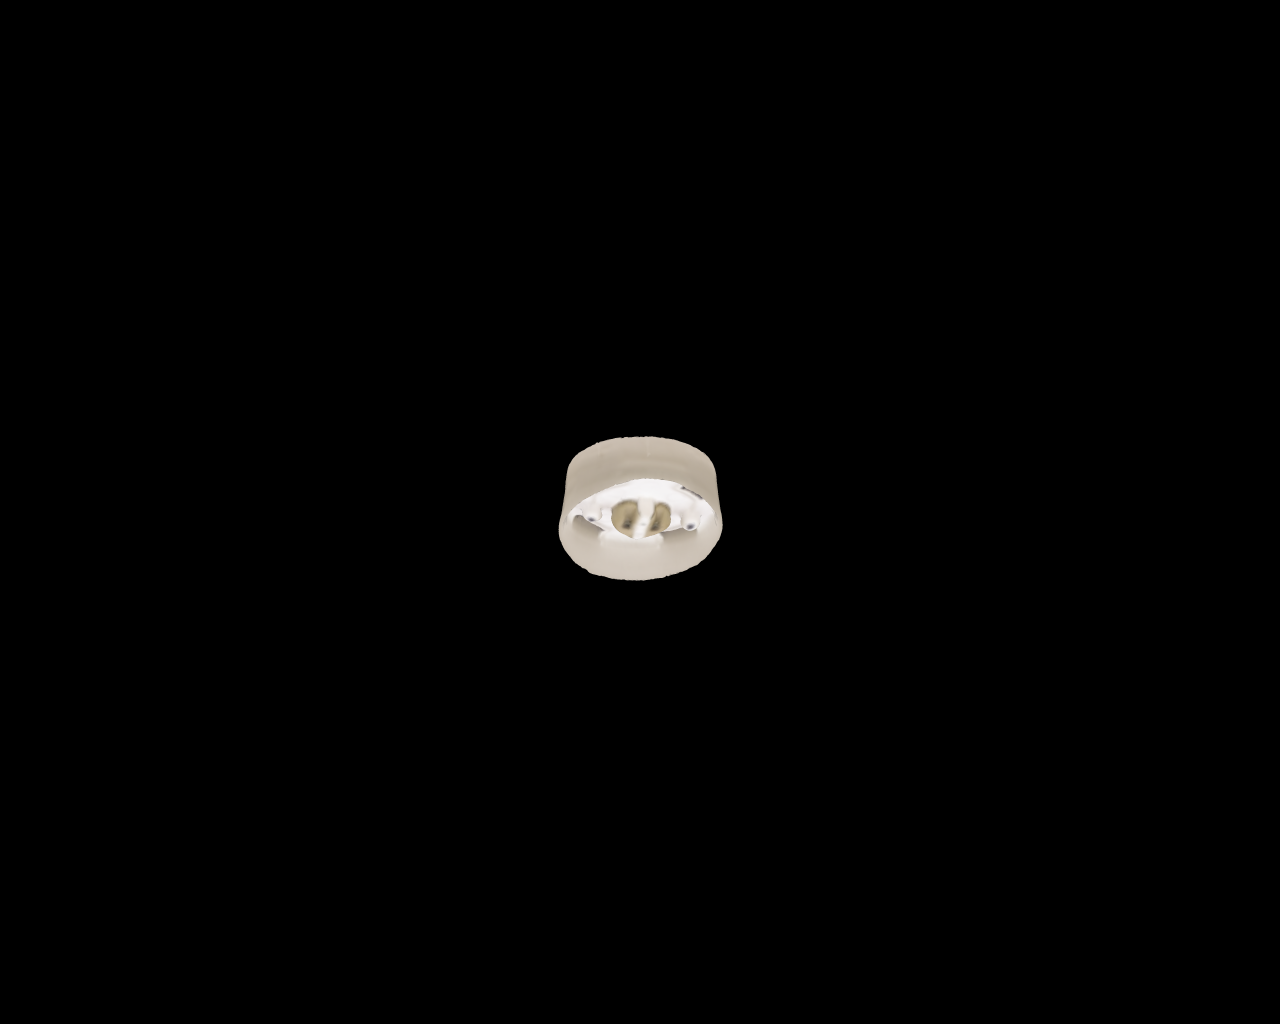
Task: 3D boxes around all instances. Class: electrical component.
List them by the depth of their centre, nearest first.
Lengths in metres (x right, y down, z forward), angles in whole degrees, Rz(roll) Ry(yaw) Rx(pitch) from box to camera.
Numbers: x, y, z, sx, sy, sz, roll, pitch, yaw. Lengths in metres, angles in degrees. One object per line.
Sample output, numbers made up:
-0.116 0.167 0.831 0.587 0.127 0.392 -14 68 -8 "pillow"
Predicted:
0.001 -0.003 0.650 0.099 0.064 0.099 0 -25 0 "electrical component"
